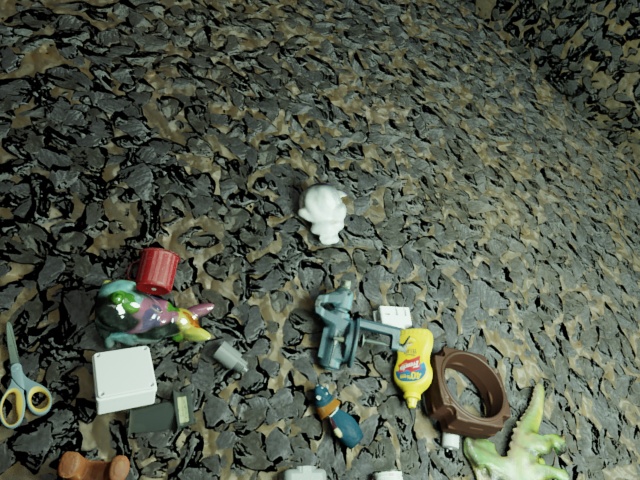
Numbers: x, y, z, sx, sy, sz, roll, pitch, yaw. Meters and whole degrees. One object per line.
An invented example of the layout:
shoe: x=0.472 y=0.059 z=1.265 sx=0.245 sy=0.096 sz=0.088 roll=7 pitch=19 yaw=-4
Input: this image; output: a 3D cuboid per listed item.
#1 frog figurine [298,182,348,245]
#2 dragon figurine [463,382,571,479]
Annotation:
frog figurine: x=0.004 y=-0.071 z=1.406 sx=0.137 sy=0.120 sz=0.162 roll=2 pitch=65 yaw=13
dragon figurine: x=0.478 y=0.527 z=1.290 sx=0.242 sy=0.119 sz=0.421 roll=17 pitch=47 yaw=-6
